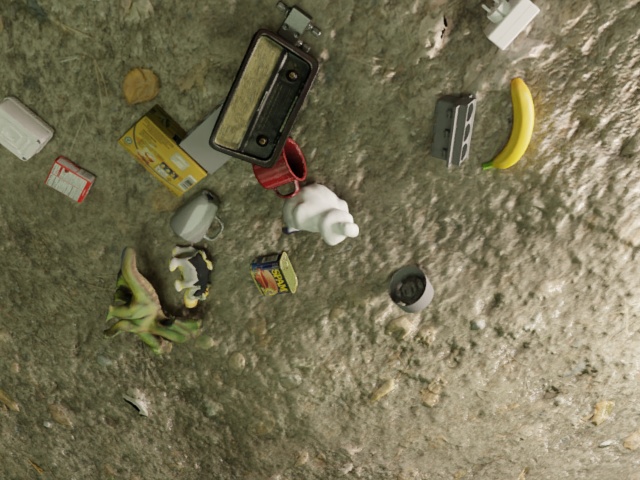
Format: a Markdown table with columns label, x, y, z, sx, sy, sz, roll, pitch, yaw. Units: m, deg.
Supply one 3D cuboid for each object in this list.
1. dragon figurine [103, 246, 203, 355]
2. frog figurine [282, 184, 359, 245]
| label | x | y | z | sx | sy | sz | roll | pitch | yaw |
| --- | --- | --- | --- | --- | --- | --- | --- | --- | --- |
| dragon figurine | -0.409 | 0.179 | 1.299 | 0.242 | 0.125 | 0.401 | 20 | 136 | -14 |
| frog figurine | 0.003 | -0.054 | 1.067 | 0.160 | 0.137 | 0.122 | 13 | 102 | 56 |
